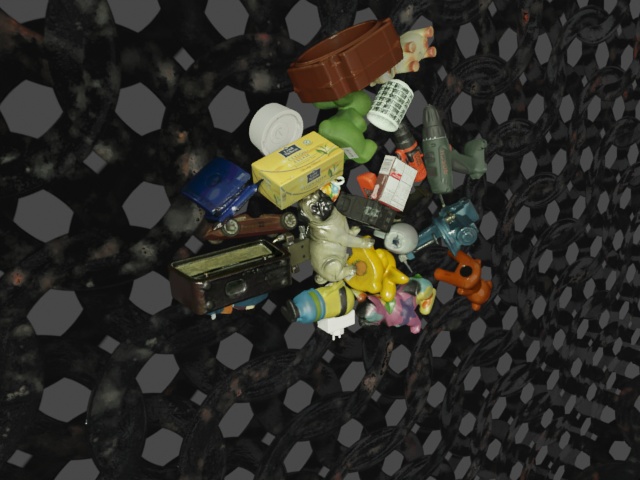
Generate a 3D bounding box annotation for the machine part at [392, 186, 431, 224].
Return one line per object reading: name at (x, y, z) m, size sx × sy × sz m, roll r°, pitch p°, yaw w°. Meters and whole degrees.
machine part at (0.221, -0.084, 1.358) m, size 0.084 × 0.039 × 0.139 m, roll -6°, pitch 149°, yaw -43°

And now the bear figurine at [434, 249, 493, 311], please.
bear figurine at (0.436, 0.119, 1.595) m, size 0.120 × 0.132 × 0.195 m, roll -57°, pitch 146°, yaw -8°

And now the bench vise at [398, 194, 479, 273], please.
bench vise at (0.311, -0.020, 1.427) m, size 0.241 × 0.224 × 0.128 m, roll -32°, pitch 120°, yaw 9°

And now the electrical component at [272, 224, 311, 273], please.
electrical component at (-0.061, 0.022, 1.214) m, size 0.078 × 0.045 × 0.102 m, roll -30°, pitch 119°, yaw -28°

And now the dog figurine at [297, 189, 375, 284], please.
dog figurine at (-0.003, -0.006, 1.165) m, size 0.190 × 0.121 × 0.172 m, roll 34°, pitch 84°, yaw -31°

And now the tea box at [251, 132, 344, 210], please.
tea box at (-0.043, -0.144, 1.095) m, size 0.169 × 0.098 × 0.068 m, roll -35°, pitch 146°, yaw -28°

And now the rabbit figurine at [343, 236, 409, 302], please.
rabbit figurine at (0.142, 0.064, 1.320) m, size 0.122 × 0.162 × 0.173 m, roll -55°, pitch 162°, yaw 21°

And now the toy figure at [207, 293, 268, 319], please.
toy figure at (-0.185, 0.125, 1.142) m, size 0.154 × 0.064 × 0.057 m, roll -16°, pitch 150°, yaw -28°

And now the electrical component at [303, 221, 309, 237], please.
electrical component at (-0.012, -0.021, 1.254) m, size 0.063 × 0.021 × 0.094 m, roll 9°, pitch 97°, yaw -39°

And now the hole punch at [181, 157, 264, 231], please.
hole punch at (-0.193, -0.096, 1.041) m, size 0.142 × 0.116 × 0.092 m, roll -46°, pitch 117°, yaw -18°

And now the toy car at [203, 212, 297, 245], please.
toy car at (-0.143, -0.029, 1.110) m, size 0.202 × 0.089 × 0.053 m, roll -7°, pitch 85°, yaw -34°

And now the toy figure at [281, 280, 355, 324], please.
toy figure at (-0.001, 0.154, 1.273) m, size 0.180 × 0.082 × 0.089 m, roll -17°, pitch 94°, yaw -36°

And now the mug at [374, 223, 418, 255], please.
mug at (0.187, -0.007, 1.342) m, size 0.080 × 0.110 × 0.107 m, roll -69°, pitch 166°, yaw 8°

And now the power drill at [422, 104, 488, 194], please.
power drill at (0.357, -0.238, 1.430) m, size 0.207 × 0.086 × 0.231 m, roll -4°, pitch 92°, yaw -42°

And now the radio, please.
radio at (-0.176, 0.069, 1.085) m, size 0.229 × 0.131 × 0.073 m, roll -17°, pitch 115°, yaw -32°

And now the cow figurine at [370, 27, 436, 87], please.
cow figurine at (0.169, -0.417, 1.228) m, size 0.195 × 0.127 × 0.085 m, roll -46°, pitch 128°, yaw -35°

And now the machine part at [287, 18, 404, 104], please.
machine part at (0.049, -0.362, 1.085) m, size 0.201 × 0.202 × 0.087 m, roll -40°, pitch 120°, yaw -22°

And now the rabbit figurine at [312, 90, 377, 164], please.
rabbit figurine at (0.052, -0.270, 1.193) m, size 0.159 × 0.121 × 0.170 m, roll 38°, pitch 61°, yaw -33°

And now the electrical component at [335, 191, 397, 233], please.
electrical component at (0.111, -0.063, 1.266) m, size 0.134 × 0.115 × 0.058 m, roll 19°, pitch 92°, yaw -64°

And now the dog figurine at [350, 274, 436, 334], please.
dog figurine at (0.184, 0.154, 1.403) m, size 0.219 × 0.109 × 0.191 m, roll 28°, pitch 86°, yaw -36°
